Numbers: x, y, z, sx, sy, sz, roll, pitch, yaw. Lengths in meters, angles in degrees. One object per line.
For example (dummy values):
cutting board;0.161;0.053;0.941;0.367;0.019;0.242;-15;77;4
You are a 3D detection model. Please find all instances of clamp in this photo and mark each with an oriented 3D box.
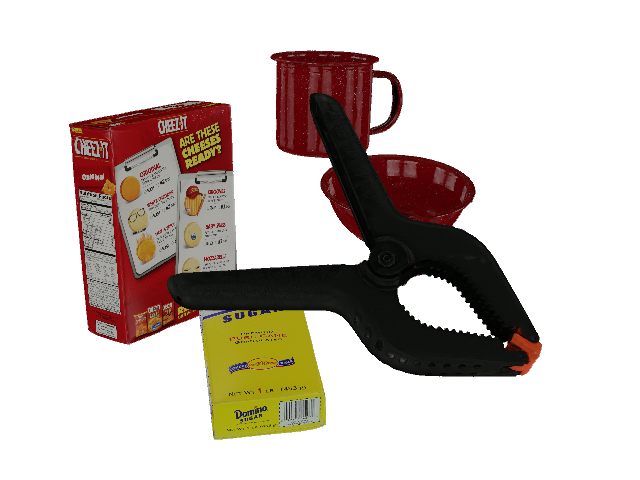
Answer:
clamp;0.027;0.023;0.624;0.210;0.164;0.036;37;-20;14

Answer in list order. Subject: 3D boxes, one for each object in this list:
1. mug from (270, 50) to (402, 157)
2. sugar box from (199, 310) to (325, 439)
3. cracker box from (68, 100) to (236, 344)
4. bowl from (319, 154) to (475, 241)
mug;0.014;-0.119;0.924;0.117;0.081;0.093;-3;17;-15
sugar box;-0.055;0.093;0.922;0.093;0.048;0.176;-4;35;-9
cracker box;-0.163;-0.023;1.073;0.072;0.214;0.163;10;20;37
bowl;0.079;-0.035;1.123;0.162;0.055;0.162;2;27;-1
